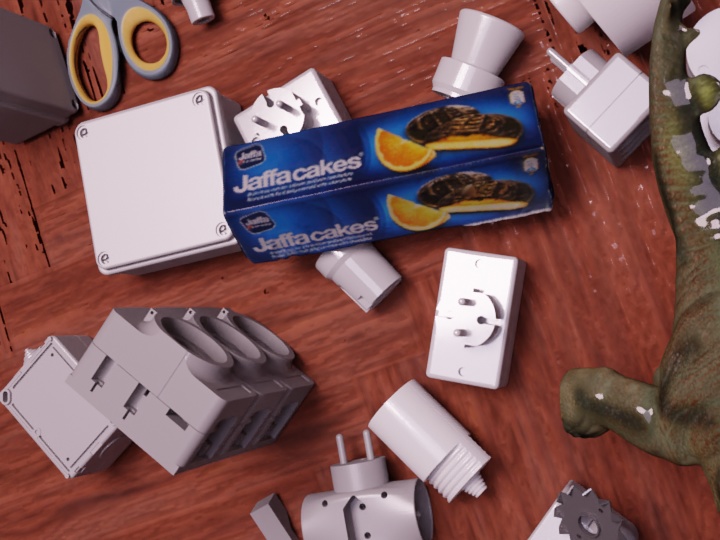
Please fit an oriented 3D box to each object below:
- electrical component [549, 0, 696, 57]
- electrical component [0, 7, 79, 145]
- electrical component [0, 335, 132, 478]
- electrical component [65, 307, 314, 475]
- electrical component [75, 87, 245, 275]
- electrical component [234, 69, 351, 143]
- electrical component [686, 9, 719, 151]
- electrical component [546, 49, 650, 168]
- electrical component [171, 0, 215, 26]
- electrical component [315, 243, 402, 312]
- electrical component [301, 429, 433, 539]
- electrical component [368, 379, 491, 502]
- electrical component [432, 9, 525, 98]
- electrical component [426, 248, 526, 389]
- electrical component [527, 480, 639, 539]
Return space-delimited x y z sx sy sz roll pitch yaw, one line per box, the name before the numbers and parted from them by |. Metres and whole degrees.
electrical component | 0.143 -0.177 0.645 0.060 0.108 0.108 -40 77 18
electrical component | -0.260 -0.140 0.760 0.057 0.113 0.078 -22 81 18
electrical component | -0.200 0.089 0.756 0.096 0.061 0.061 45 100 14
electrical component | -0.099 0.067 0.681 0.089 0.150 0.061 37 99 15
electrical component | -0.132 -0.059 0.746 0.109 0.056 0.108 -13 84 16
electrical component | -0.048 -0.098 0.712 0.066 0.077 0.047 -30 79 13
electrical component | 0.223 -0.087 0.631 0.052 0.074 0.138 -6 85 16
electrical component | 0.144 -0.108 0.660 0.076 0.066 0.047 45 100 14
electrical component | -0.121 -0.204 0.758 0.048 0.048 0.062 -20 88 15
electrical component | 0.000 0.000 0.713 0.046 0.040 0.040 46 100 8
electrical component | 0.002 0.145 0.702 0.077 0.043 0.079 -12 84 16
electrical component | 0.049 0.113 0.689 0.081 0.043 0.043 44 99 14
electrical component | 0.075 -0.134 0.694 0.045 0.045 0.055 24 96 17
electrical component | 0.069 0.030 0.671 0.047 0.076 0.083 9 90 17
electrical component | 0.125 0.185 0.657 0.059 0.054 0.095 35 97 15
